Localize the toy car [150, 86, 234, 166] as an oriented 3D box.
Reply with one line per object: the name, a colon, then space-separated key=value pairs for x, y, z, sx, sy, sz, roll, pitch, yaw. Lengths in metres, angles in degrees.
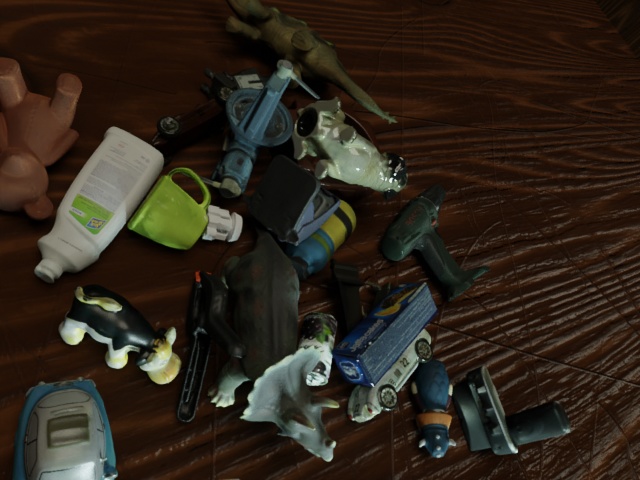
toy car: x=-0.219 y=-0.197 z=0.916 sx=0.053 sy=0.089 sz=0.202 roll=46 pitch=51 yaw=2

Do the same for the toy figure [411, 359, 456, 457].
toy figure: x=0.187 y=0.275 z=0.880 sx=0.057 sy=0.064 sz=0.154 roll=42 pitch=42 yaw=-50

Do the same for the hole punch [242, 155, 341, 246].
hole punch: x=-0.043 y=-0.060 z=0.878 sx=0.142 sy=0.115 sz=0.092 roll=38 pitch=9 yaw=29

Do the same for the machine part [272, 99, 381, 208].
machine part: x=0.014 y=-0.163 z=1.032 sx=0.201 sy=0.087 sz=0.201 roll=0 pitch=63 yaw=-30

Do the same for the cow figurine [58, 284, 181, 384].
cow figurine: x=-0.247 y=0.120 z=0.698 sx=0.167 sy=0.098 sz=0.068 roll=32 pitch=44 yaw=-10

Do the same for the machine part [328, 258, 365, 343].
machine part: x=0.047 y=0.103 z=0.898 sx=0.084 sy=0.039 sz=0.139 roll=22 pitch=58 yaw=-51

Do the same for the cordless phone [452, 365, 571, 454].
cordless phone: x=0.312 y=0.267 z=0.877 sx=0.089 sy=0.184 sz=0.146 roll=-3 pitch=64 yaw=-27

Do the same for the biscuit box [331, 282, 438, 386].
biscuit box: x=0.107 y=0.145 z=0.860 sx=0.203 sy=0.059 sz=0.062 roll=-38 pitch=111 yaw=-38

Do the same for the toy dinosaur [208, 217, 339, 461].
toy dinosaur: x=-0.073 y=0.099 z=0.751 sx=0.131 sy=0.192 sz=0.405 roll=8 pitch=59 yaw=-30

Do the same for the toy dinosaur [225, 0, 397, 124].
toy dinosaur: x=-0.031 y=-0.383 z=1.098 sx=0.471 sy=0.105 sz=0.198 roll=43 pitch=29 yaw=-2

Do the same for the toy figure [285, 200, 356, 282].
toy figure: x=-0.003 y=0.000 z=0.926 sx=0.089 sy=0.082 sz=0.180 roll=34 pitch=48 yaw=-4

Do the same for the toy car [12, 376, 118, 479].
toy car: x=-0.284 y=0.230 z=0.606 sx=0.109 sy=0.103 sz=0.162 roll=3 pitch=63 yaw=-30

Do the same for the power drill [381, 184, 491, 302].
power drill: x=0.240 y=0.004 z=1.065 sx=0.232 sy=0.086 sz=0.207 roll=-33 pitch=85 yaw=-38

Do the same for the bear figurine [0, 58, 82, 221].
bear figurine: x=-0.411 y=-0.133 z=0.742 sx=0.120 sy=0.132 sz=0.196 roll=13 pitch=50 yaw=-18

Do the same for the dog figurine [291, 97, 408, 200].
dog figurine: x=0.056 y=-0.158 z=0.952 sx=0.190 sy=0.121 sz=0.172 roll=15 pitch=42 yaw=-48

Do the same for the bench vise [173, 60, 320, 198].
bench vise: x=-0.108 y=-0.184 z=0.873 sx=0.129 sy=0.240 sz=0.224 roll=34 pitch=49 yaw=-7

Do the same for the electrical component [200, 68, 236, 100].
electrical component: x=-0.183 y=-0.273 z=0.998 sx=0.094 sy=0.063 sz=0.021 roll=41 pitch=49 yaw=9

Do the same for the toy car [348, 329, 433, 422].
toy car: x=0.114 y=0.215 z=0.865 sx=0.056 sy=0.073 sz=0.202 roll=51 pitch=50 yaw=1

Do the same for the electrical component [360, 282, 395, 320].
electrical component: x=0.110 y=0.119 z=0.944 sx=0.078 sy=0.045 sz=0.102 roll=47 pitch=46 yaw=-35

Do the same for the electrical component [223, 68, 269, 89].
electrical component: x=-0.132 y=-0.296 z=1.053 sx=0.119 sy=0.047 sz=0.075 roll=-22 pitch=75 yaw=-38
